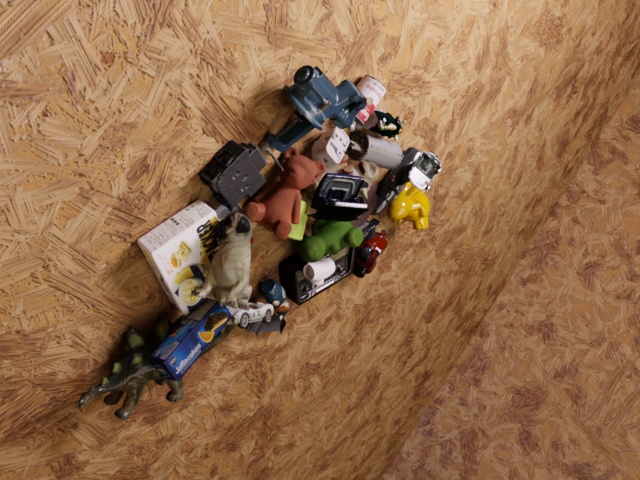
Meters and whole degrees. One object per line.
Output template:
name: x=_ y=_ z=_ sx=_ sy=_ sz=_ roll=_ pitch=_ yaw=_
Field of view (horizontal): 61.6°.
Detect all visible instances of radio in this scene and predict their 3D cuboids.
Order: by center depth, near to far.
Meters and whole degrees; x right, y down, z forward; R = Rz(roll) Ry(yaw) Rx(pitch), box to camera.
radio: x=-0.005 y=0.080 z=1.516 sx=0.229 sy=0.073 sz=0.130 roll=-27 pitch=134 yaw=-32

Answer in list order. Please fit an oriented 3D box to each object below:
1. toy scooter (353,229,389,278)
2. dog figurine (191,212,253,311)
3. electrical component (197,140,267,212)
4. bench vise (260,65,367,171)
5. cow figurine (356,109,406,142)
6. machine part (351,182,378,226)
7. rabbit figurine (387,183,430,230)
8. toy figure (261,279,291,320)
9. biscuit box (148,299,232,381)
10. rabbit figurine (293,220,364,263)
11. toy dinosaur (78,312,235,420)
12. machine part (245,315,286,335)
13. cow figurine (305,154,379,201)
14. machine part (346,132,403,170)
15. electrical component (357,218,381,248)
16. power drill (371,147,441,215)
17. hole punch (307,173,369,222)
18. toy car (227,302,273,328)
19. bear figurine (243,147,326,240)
toy scooter: x=0.155 y=0.036 z=1.649 sx=0.135 sy=0.075 sz=0.183 roll=-50 pitch=170 yaw=-23
dog figurine: x=-0.181 y=0.045 z=1.153 sx=0.172 sy=0.121 sz=0.190 roll=124 pitch=-17 yaw=-81
electrical component: x=-0.177 y=-0.142 z=1.139 sx=0.134 sy=0.058 sz=0.114 roll=-47 pitch=147 yaw=-10
bench vise: x=-0.024 y=-0.266 z=1.173 sx=0.240 sy=0.129 sz=0.223 roll=-39 pitch=158 yaw=14
cow figurine: x=0.174 y=-0.298 z=1.391 sx=0.167 sy=0.098 sz=0.068 roll=1 pitch=111 yaw=-50
machine part: x=0.088 y=-0.100 z=1.493 sx=0.179 sy=0.056 sz=0.179 roll=-32 pitch=141 yaw=-30
rabbit figurine: x=0.270 y=-0.104 z=1.643 sx=0.173 sy=0.122 sz=0.162 roll=-9 pitch=125 yaw=-51
toy figure: x=-0.115 y=0.163 z=1.462 sx=0.154 sy=0.058 sz=0.064 roll=64 pitch=35 yaw=-51
biscuit box: x=-0.280 y=0.211 z=1.175 sx=0.203 sy=0.059 sz=0.062 roll=-51 pitch=128 yaw=-40
rabbit figurine: x=-0.003 y=-0.004 z=1.377 sx=0.170 sy=0.159 sz=0.121 roll=-38 pitch=107 yaw=-40
toy dinosaur: x=-0.348 y=0.272 z=1.247 sx=0.471 sy=0.105 sz=0.198 roll=-15 pitch=126 yaw=-57
machine part: x=-0.147 y=0.229 z=1.509 sx=0.138 sy=0.039 sz=0.084 roll=22 pitch=95 yaw=-54
cow figurine: x=0.057 y=-0.147 z=1.350 sx=0.195 sy=0.086 sz=0.127 roll=-18 pitch=144 yaw=-7
machine part: x=0.147 y=-0.236 z=1.429 sx=0.243 sy=0.079 sz=0.079 roll=2 pitch=117 yaw=-51
electrical component: x=0.130 y=-0.035 z=1.581 sx=0.119 sy=0.075 sz=0.047 roll=-35 pitch=141 yaw=-20
power drill: x=0.242 y=-0.166 z=1.516 sx=0.232 sy=0.086 sz=0.207 roll=-55 pitch=-171 yaw=-12
hole punch: x=0.045 y=-0.099 z=1.286 sx=0.142 sy=0.092 sz=0.116 roll=0 pitch=161 yaw=-27
toy car: x=-0.188 y=0.186 z=1.349 sx=0.201 sy=0.074 sz=0.056 roll=7 pitch=85 yaw=-66
bear figurine: x=-0.074 y=-0.110 z=1.209 sx=0.195 sy=0.120 sz=0.132 roll=-58 pitch=-179 yaw=5
